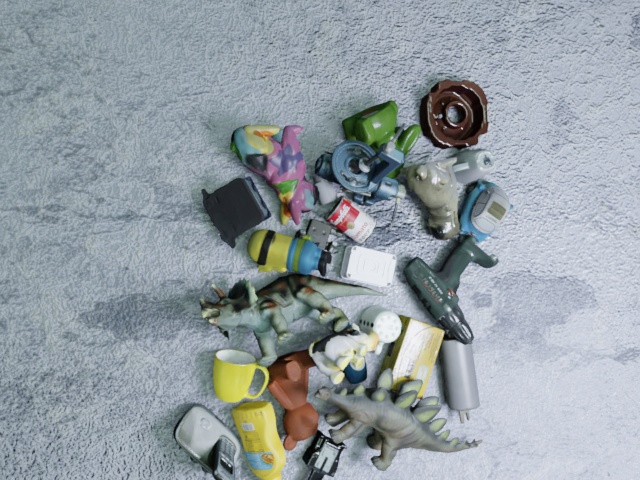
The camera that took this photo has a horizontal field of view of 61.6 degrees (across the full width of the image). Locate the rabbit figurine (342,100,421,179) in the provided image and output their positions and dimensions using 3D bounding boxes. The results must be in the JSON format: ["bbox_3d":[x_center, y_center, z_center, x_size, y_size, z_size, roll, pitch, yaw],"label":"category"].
[{"bbox_3d":[0.149,-0.226,1.255,0.159,0.121,0.170,-32,114,-21],"label":"rabbit figurine"}]

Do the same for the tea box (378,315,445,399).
[{"bbox_3d":[0.211,0.271,1.253,0.098,0.068,0.169,24,81,-14],"label":"tea box"}]

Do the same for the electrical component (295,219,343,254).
[{"bbox_3d":[-0.003,-0.005,1.220,0.102,0.045,0.078,27,82,-12],"label":"electrical component"}]

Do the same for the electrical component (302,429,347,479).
[{"bbox_3d":[0.002,0.494,1.197,0.075,0.048,0.119,26,82,-12],"label":"electrical component"}]

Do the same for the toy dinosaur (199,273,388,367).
[{"bbox_3d":[-0.067,0.134,1.158,0.405,0.131,0.192,-18,58,-30],"label":"toy dinosaur"}]

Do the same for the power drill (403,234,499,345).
[{"bbox_3d":[0.326,0.102,1.271,0.207,0.086,0.232,-44,80,-11],"label":"power drill"}]

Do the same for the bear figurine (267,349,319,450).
[{"bbox_3d":[-0.041,0.342,1.154,0.120,0.132,0.195,-13,84,-43],"label":"bear figurine"}]

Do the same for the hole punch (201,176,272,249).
[{"bbox_3d":[-0.178,-0.070,1.167,0.116,0.092,0.142,-27,97,16],"label":"hole punch"}]

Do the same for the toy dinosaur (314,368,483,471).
[{"bbox_3d":[0.173,0.402,1.179,0.471,0.105,0.198,35,103,-29],"label":"toy dinosaur"}]

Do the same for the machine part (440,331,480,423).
[{"bbox_3d":[0.332,0.311,1.280,0.079,0.079,0.243,-7,88,-15],"label":"machine part"}]

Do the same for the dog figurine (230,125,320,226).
[{"bbox_3d":[-0.094,-0.137,1.167,0.191,0.109,0.219,-7,93,-30],"label":"dog figurine"}]

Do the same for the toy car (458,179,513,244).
[{"bbox_3d":[0.403,-0.073,1.304,0.109,0.103,0.161,35,77,-10],"label":"toy car"}]

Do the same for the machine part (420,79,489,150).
[{"bbox_3d":[0.328,-0.305,1.318,0.179,0.056,0.179,0,88,-14],"label":"machine part"}]

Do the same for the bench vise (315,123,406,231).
[{"bbox_3d":[0.114,-0.144,1.149,0.223,0.240,0.129,29,66,-13],"label":"bench vise"}]

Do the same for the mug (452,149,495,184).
[{"bbox_3d":[0.361,-0.182,1.294,0.109,0.107,0.080,-8,88,-17],"label":"mug"}]

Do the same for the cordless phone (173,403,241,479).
[{"bbox_3d":[-0.227,0.419,1.070,0.089,0.184,0.146,-45,99,-8],"label":"cordless phone"}]

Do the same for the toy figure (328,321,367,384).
[{"bbox_3d":[0.067,0.247,1.224,0.064,0.058,0.154,-17,90,-54],"label":"toy figure"}]

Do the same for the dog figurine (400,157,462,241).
[{"bbox_3d":[0.265,-0.085,1.230,0.172,0.121,0.190,-15,96,-49],"label":"dog figurine"}]

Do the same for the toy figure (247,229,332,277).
[{"bbox_3d":[-0.068,0.025,1.160,0.180,0.082,0.089,11,126,14],"label":"toy figure"}]

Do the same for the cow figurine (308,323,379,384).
[{"bbox_3d":[0.052,0.226,1.139,0.167,0.098,0.068,-21,135,-50],"label":"cow figurine"}]
